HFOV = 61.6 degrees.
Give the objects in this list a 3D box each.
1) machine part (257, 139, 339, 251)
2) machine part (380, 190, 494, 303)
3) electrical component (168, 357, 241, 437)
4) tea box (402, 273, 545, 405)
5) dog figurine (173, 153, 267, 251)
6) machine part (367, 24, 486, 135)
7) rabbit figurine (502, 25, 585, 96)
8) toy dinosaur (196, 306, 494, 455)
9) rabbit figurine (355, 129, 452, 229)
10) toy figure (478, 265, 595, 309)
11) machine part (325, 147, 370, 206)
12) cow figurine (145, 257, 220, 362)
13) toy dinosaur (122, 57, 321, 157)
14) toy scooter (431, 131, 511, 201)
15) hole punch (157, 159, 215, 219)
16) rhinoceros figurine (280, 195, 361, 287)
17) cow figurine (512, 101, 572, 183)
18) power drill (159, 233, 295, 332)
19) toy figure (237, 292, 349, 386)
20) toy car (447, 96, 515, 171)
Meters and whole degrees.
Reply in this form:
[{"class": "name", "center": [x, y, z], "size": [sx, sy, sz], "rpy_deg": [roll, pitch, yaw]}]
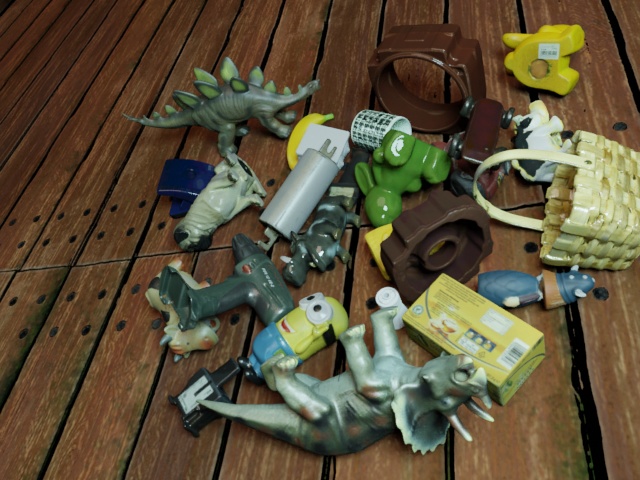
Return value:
[{"class": "machine part", "center": [-0.039, -0.084, 1.013], "size": [0.079, 0.079, 0.243], "rpy_deg": [25, 78, 38]}, {"class": "machine part", "center": [0.173, 0.011, 0.799], "size": [0.179, 0.179, 0.056], "rpy_deg": [-31, 43, -3]}, {"class": "electrical component", "center": [-0.172, 0.239, 0.845], "size": [0.119, 0.047, 0.075], "rpy_deg": [-41, 48, -12]}, {"class": "tea box", "center": [0.210, 0.133, 0.746], "size": [0.098, 0.068, 0.170], "rpy_deg": [-42, 47, -13]}, {"class": "dog figurine", "center": [-0.220, -0.076, 1.106], "size": [0.190, 0.121, 0.172], "rpy_deg": [-36, 17, 14]}, {"class": "machine part", "center": [0.203, -0.299, 1.020], "size": [0.201, 0.201, 0.087], "rpy_deg": [12, 60, 32]}, {"class": "rabbit figurine", "center": [0.441, -0.361, 1.048], "size": [0.163, 0.121, 0.173], "rpy_deg": [8, 42, 41]}, {"class": "toy dinosaur", "center": [0.034, 0.219, 0.717], "size": [0.405, 0.131, 0.192], "rpy_deg": [-28, 82, 22]}, {"class": "rabbit figurine", "center": [0.120, -0.105, 0.947], "size": [0.170, 0.121, 0.159], "rpy_deg": [-66, 29, 10]}, {"class": "toy figure", "center": [0.304, 0.068, 0.765], "size": [0.155, 0.057, 0.064], "rpy_deg": [-1, 68, 18]}, {"class": "machine part", "center": [0.060, -0.122, 1.052], "size": [0.084, 0.039, 0.139], "rpy_deg": [-1, 54, 34]}, {"class": "cow figurine", "center": [-0.244, 0.126, 0.950], "size": [0.127, 0.085, 0.195], "rpy_deg": [-40, 49, -19]}, {"class": "toy dinosaur", "center": [-0.222, -0.297, 1.216], "size": [0.472, 0.198, 0.105], "rpy_deg": [-13, 43, 19]}, {"class": "toy scooter", "center": [0.271, -0.142, 0.948], "size": [0.135, 0.075, 0.184], "rpy_deg": [-31, 41, -4]}, {"class": "hole punch", "center": [-0.288, -0.121, 1.177], "size": [0.116, 0.092, 0.142], "rpy_deg": [-11, 45, 12]}, {"class": "rhinoceros figurine", "center": [-0.002, -0.003, 0.954], "size": [0.112, 0.073, 0.190], "rpy_deg": [11, 58, 30]}, {"class": "cow figurine", "center": [0.372, -0.168, 0.930], "size": [0.098, 0.068, 0.167], "rpy_deg": [-20, 45, 17]}, {"class": "power drill", "center": [-0.160, 0.073, 0.907], "size": [0.232, 0.207, 0.086], "rpy_deg": [47, 123, 34]}, {"class": "toy figure", "center": [-0.039, 0.154, 0.837], "size": [0.180, 0.089, 0.082], "rpy_deg": [-40, 61, 1]}, {"class": "toy car", "center": [0.267, -0.175, 0.891], "size": [0.089, 0.053, 0.202], "rpy_deg": [20, 46, 7]}]
